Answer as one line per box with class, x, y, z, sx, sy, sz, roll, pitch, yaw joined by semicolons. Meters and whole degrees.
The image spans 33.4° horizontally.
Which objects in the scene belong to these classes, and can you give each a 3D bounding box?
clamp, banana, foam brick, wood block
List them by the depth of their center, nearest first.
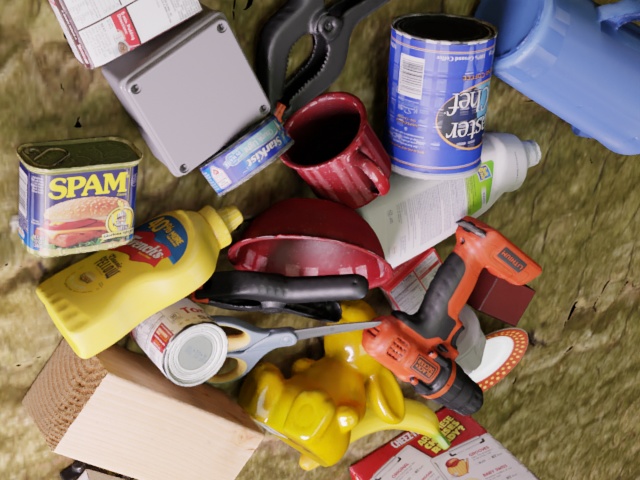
clamp;0.009;-0.204;0.985;0.164;0.036;0.210;12;108;-38
wood block;-0.167;0.173;1.032;0.205;0.090;0.091;31;94;-42
clamp;-0.042;0.056;1.061;0.171;0.039;0.120;5;155;-2
banana;0.062;0.219;1.236;0.197;0.069;0.037;-4;150;-24
foam brick;0.204;0.061;1.254;0.078;0.053;0.051;23;100;-40

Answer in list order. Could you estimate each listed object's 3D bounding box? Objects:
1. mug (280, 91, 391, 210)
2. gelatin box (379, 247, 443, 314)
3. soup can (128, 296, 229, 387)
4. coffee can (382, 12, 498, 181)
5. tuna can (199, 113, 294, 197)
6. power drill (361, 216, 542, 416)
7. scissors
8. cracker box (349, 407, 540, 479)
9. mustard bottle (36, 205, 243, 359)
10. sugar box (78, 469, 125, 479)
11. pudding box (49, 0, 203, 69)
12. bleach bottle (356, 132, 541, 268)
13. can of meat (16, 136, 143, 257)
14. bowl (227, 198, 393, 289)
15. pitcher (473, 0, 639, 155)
mug;0.025;-0.077;1.017;0.093;0.117;0.081;-48;136;-10
gelatin box;0.110;0.053;1.200;0.073;0.030;0.089;-42;130;-7
soup can;-0.138;0.083;0.994;0.068;0.102;0.068;-17;123;-29
coffee can;0.115;-0.142;1.049;0.102;0.103;0.140;-13;121;-29
tuna can;-0.067;-0.078;0.968;0.086;0.086;0.033;-38;99;-12
power drill;0.153;0.084;1.136;0.184;0.057;0.187;37;87;-36
scissors;-0.044;0.112;1.086;0.201;0.016;0.096;4;128;-10
cracker box;0.163;0.309;1.252;0.164;0.214;0.072;-28;129;-20
mustard bottle;-0.152;0.024;0.957;0.191;0.096;0.058;-32;128;-16
sugar box;-0.243;0.311;1.061;0.093;0.048;0.176;28;110;-42
pudding box;-0.161;-0.204;0.867;0.113;0.039;0.090;-34;128;-18
bleach bottle;0.135;-0.047;1.144;0.250;0.068;0.102;-23;126;-26
can of meat;-0.207;-0.037;0.914;0.101;0.058;0.084;-8;121;-31
bowl;-0.007;0.001;1.036;0.161;0.162;0.055;25;63;-41
pitcher;0.281;-0.193;1.117;0.242;0.145;0.149;19;99;-37
